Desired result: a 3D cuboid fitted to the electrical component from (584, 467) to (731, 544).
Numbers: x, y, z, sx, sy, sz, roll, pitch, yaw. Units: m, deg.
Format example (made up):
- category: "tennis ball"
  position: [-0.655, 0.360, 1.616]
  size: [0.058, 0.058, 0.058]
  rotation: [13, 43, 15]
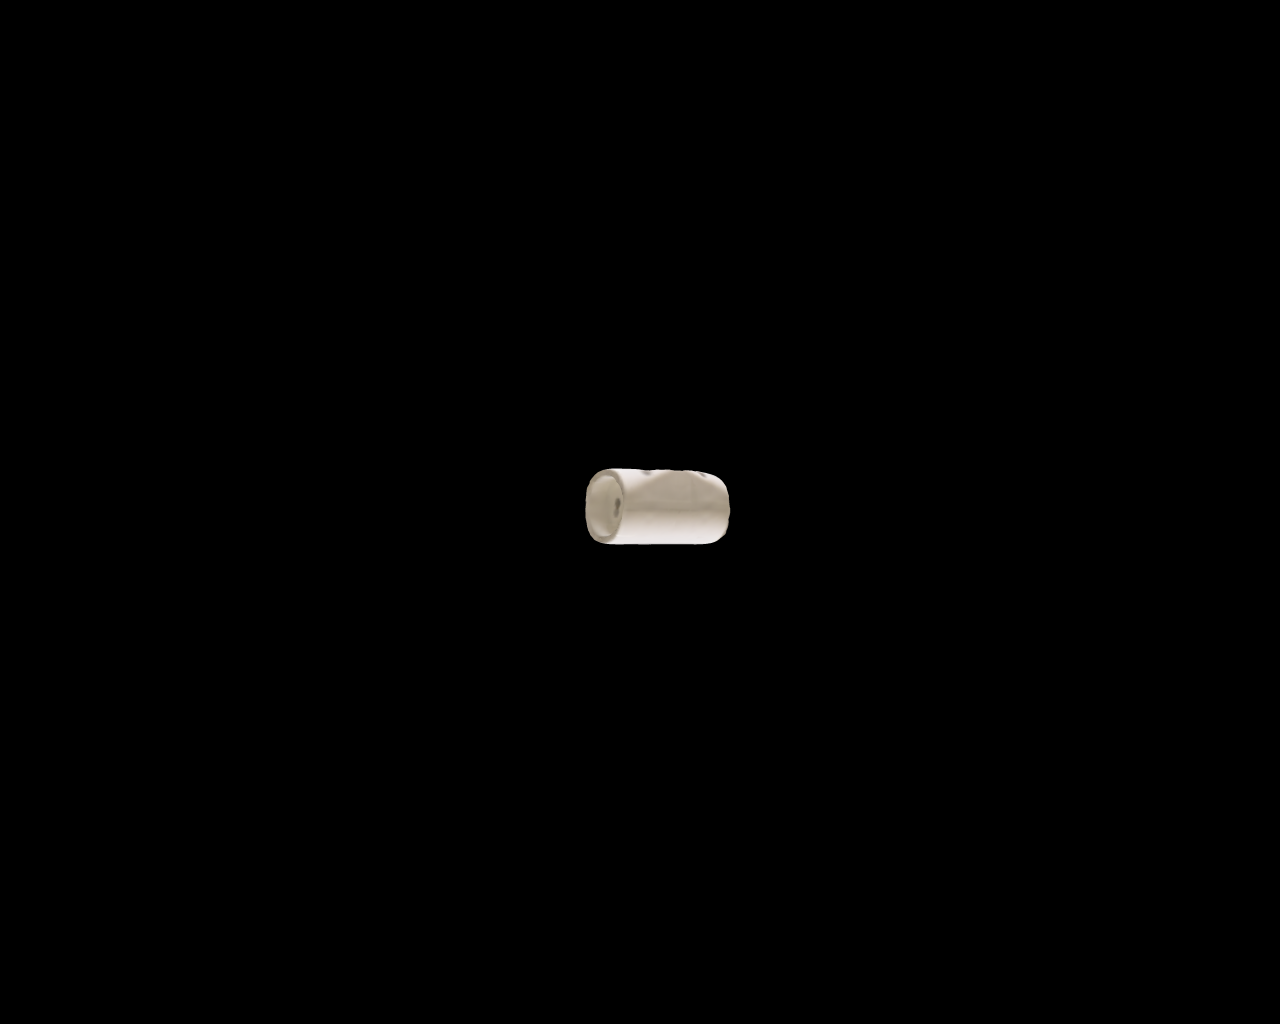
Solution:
- category: "electrical component"
  position: [0.001, -0.003, 0.650]
  size: [0.077, 0.044, 0.079]
  rotation: [1, -2, -34]
